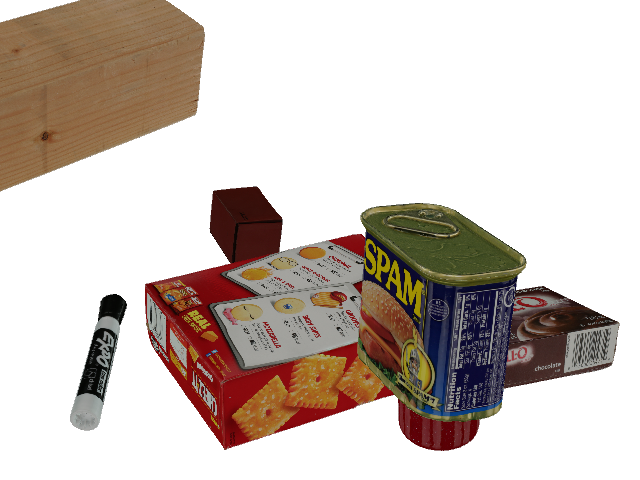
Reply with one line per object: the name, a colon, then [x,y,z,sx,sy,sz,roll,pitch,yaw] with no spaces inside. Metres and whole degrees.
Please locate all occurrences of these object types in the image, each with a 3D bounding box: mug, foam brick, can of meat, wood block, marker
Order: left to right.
wood block: [-0.202,-0.126,0.854,0.090,0.091,0.205,37,46,28]
marker: [-0.149,0.078,0.722,0.020,0.020,0.121,0,37,1]
foam brick: [-0.078,-0.015,1.108,0.052,0.051,0.078,-5,30,-22]
can of meat: [0.059,0.036,0.563,0.057,0.084,0.102,-6,23,-22]
mug: [0.126,0.148,1.068,0.093,0.081,0.117,22,39,35]

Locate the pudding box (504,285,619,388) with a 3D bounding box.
pudding box: [0.141,0.068,0.766,0.113,0.039,0.090,-5,18,-25]

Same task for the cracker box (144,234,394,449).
cracker box: [-0.017,0.076,0.885,0.213,0.072,0.164,-13,30,-26]
